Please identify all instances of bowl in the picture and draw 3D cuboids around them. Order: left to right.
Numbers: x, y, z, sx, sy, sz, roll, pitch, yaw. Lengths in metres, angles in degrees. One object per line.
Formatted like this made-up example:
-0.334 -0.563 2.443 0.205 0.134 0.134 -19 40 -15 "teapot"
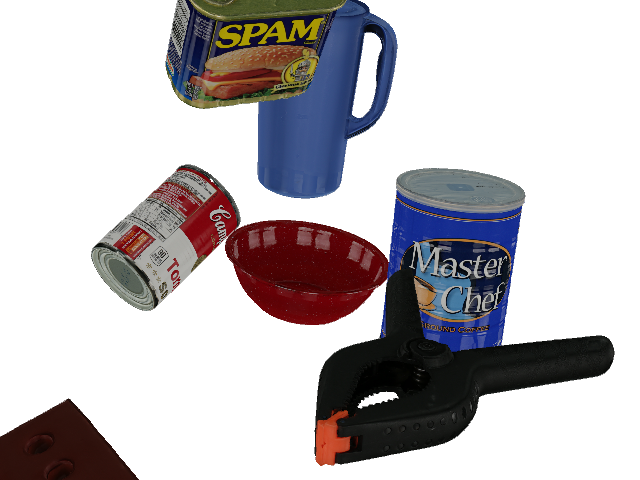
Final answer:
-0.016 0.037 1.041 0.162 0.055 0.162 8 24 -4 "bowl"

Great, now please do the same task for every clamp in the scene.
0.058 0.075 0.653 0.165 0.036 0.209 22 31 39 "clamp"

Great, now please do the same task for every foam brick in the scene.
-0.120 0.127 0.515 0.052 0.051 0.078 -29 42 -26 "foam brick"

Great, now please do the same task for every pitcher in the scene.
-0.007 -0.178 1.318 0.144 0.243 0.149 -10 29 -29 "pitcher"

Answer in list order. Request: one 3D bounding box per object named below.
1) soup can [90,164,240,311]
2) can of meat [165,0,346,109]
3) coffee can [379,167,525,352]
-0.121 -0.003 0.835 0.069 0.068 0.102 0 39 50 "soup can"
-0.044 -0.133 0.673 0.102 0.057 0.084 -10 -32 -24 "can of meat"
0.106 0.022 0.870 0.103 0.140 0.103 4 19 -2 "coffee can"
